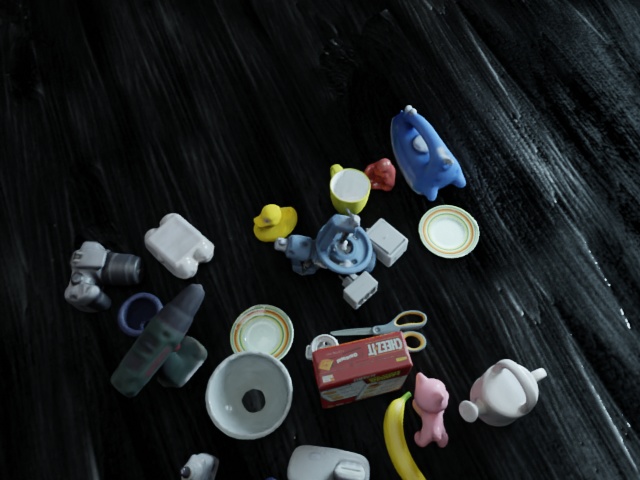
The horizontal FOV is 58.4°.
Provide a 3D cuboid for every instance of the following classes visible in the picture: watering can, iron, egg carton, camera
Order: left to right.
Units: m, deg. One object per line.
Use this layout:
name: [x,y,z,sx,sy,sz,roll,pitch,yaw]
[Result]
camera: [-0.455,0.074,1.217,0.136,0.101,0.143,3,64,3]
egg carton: [-0.311,0.013,1.258,0.150,0.069,0.107,38,71,18]
iron: [0.233,-0.225,1.314,0.119,0.141,0.258,-24,66,-9]
watering can: [0.336,0.279,1.039,0.100,0.194,0.173,39,72,18]

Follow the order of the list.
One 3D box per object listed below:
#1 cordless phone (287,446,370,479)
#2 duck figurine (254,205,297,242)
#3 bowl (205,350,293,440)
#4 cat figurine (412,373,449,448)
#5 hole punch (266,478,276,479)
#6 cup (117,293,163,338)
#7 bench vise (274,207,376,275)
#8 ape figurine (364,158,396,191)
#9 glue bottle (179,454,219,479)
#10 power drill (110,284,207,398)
cordless phone: [0.014,0.403,0.995,0.147,0.185,0.094,5,65,5]
duck figurine: [-0.101,-0.049,1.271,0.104,0.086,0.077,-26,66,-10]
bowl: [-0.133,0.304,1.110,0.167,0.075,0.167,-1,64,2]
cat figurine: [0.210,0.316,1.068,0.067,0.118,0.128,-4,64,1]
hole punch: [-0.079,0.487,1.011,0.101,0.091,0.109,30,69,16]
cup: [-0.341,0.165,1.172,0.117,0.095,0.091,-1,64,1]
bench vise: [0.013,0.015,1.163,0.207,0.220,0.121,-13,64,-4]
ape figurine: [0.142,-0.155,1.310,0.076,0.092,0.077,-34,68,-13]
glue bottle: [-0.219,0.412,1.006,0.037,0.173,0.078,14,66,9]
power drill: [-0.285,0.203,1.089,0.075,0.208,0.230,33,70,17]
